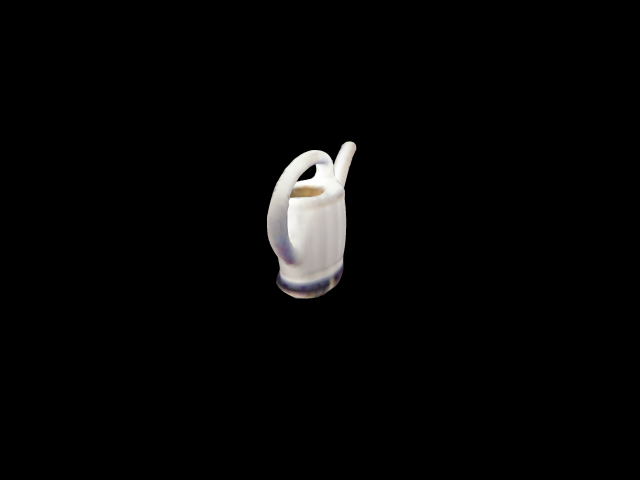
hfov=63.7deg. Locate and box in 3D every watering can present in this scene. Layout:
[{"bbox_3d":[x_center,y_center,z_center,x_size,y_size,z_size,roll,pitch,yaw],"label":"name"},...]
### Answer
[{"bbox_3d":[0.003,-0.043,0.850,0.104,0.221,0.353,7,21,20],"label":"watering can"}]
